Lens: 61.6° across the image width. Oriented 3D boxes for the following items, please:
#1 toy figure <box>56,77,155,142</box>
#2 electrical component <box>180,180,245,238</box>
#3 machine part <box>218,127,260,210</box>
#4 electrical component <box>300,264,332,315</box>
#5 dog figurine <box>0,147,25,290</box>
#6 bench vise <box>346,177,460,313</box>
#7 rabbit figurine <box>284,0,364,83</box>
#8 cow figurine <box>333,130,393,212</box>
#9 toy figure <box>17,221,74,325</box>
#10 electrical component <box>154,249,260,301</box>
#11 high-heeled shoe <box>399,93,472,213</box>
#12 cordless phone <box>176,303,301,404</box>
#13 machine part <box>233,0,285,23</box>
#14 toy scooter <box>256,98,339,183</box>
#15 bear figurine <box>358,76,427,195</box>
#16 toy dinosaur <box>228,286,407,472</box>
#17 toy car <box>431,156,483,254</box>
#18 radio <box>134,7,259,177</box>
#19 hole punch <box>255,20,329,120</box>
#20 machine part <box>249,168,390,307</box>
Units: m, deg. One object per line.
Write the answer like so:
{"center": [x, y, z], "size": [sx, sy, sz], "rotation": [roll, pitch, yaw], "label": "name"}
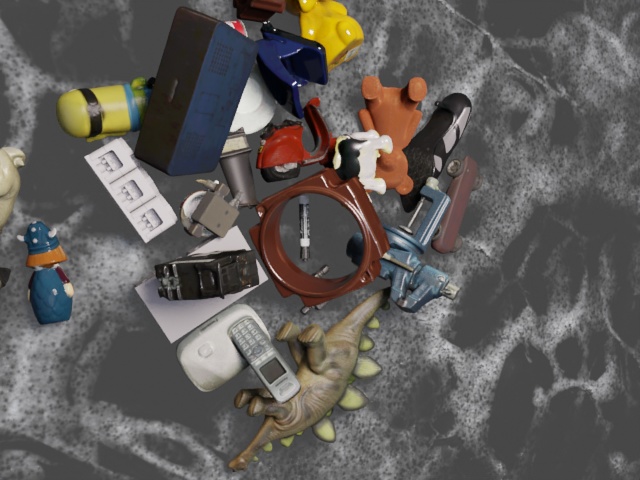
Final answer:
{"center": [-0.305, -0.202, 0.821], "size": [0.180, 0.089, 0.082], "rotation": [-10, 91, -19], "label": "toy figure"}
{"center": [-0.173, -0.048, 0.851], "size": [0.078, 0.045, 0.102], "rotation": [32, 82, -51], "label": "electrical component"}
{"center": [-0.142, -0.118, 0.922], "size": [0.084, 0.039, 0.138], "rotation": [-22, 99, -28], "label": "machine part"}
{"center": [-0.008, 0.093, 0.994], "size": [0.094, 0.021, 0.063], "rotation": [-42, 106, -15], "label": "electrical component"}
{"center": [-0.474, -0.020, 0.767], "size": [0.172, 0.121, 0.190], "rotation": [-26, 116, -16], "label": "dog figurine"}
{"center": [0.173, 0.002, 0.971], "size": [0.240, 0.224, 0.128], "rotation": [-61, 146, -6], "label": "bench vise"}
{"center": [-0.013, -0.380, 0.916], "size": [0.122, 0.162, 0.173], "rotation": [-34, 87, -5], "label": "rabbit figurine"}
{"center": [0.063, -0.106, 0.940], "size": [0.098, 0.068, 0.167], "rotation": [-10, 123, -27], "label": "cow figurine"}
{"center": [-0.411, 0.049, 0.808], "size": [0.064, 0.058, 0.154], "rotation": [-8, 91, -28], "label": "toy figure"}
{"center": [-0.159, 0.050, 0.803], "size": [0.134, 0.115, 0.058], "rotation": [-18, 105, -65], "label": "electrical component"}
{"center": [0.233, -0.173, 1.073], "size": [0.145, 0.086, 0.248], "rotation": [-4, 116, -53], "label": "high-heeled shoe"}
{"center": [-0.129, 0.207, 0.864], "size": [0.146, 0.088, 0.184], "rotation": [-34, 62, -18], "label": "cordless phone"}
{"center": [-0.092, -0.439, 0.858], "size": [0.056, 0.179, 0.179], "rotation": [2, 92, -26], "label": "machine part"}
{"center": [-0.034, -0.177, 0.943], "size": [0.184, 0.075, 0.135], "rotation": [-14, 98, -25], "label": "toy scooter"}
{"center": [0.125, -0.184, 0.984], "size": [0.120, 0.132, 0.195], "rotation": [6, 86, 3], "label": "bear figurine"}
{"center": [0.007, 0.229, 0.969], "size": [0.471, 0.105, 0.198], "rotation": [-50, 118, -10], "label": "toy dinosaur"}
{"center": [0.268, -0.070, 1.084], "size": [0.089, 0.053, 0.202], "rotation": [22, 83, -38], "label": "toy car"}
{"center": [-0.183, -0.213, 0.809], "size": [0.073, 0.131, 0.229], "rotation": [29, 107, 16], "label": "radio"}
{"center": [-0.057, -0.271, 0.879], "size": [0.116, 0.142, 0.092], "rotation": [25, 79, 13], "label": "hole punch"}
{"center": [-0.002, -0.003, 0.899], "size": [0.201, 0.087, 0.201], "rotation": [-24, 97, 19], "label": "machine part"}
